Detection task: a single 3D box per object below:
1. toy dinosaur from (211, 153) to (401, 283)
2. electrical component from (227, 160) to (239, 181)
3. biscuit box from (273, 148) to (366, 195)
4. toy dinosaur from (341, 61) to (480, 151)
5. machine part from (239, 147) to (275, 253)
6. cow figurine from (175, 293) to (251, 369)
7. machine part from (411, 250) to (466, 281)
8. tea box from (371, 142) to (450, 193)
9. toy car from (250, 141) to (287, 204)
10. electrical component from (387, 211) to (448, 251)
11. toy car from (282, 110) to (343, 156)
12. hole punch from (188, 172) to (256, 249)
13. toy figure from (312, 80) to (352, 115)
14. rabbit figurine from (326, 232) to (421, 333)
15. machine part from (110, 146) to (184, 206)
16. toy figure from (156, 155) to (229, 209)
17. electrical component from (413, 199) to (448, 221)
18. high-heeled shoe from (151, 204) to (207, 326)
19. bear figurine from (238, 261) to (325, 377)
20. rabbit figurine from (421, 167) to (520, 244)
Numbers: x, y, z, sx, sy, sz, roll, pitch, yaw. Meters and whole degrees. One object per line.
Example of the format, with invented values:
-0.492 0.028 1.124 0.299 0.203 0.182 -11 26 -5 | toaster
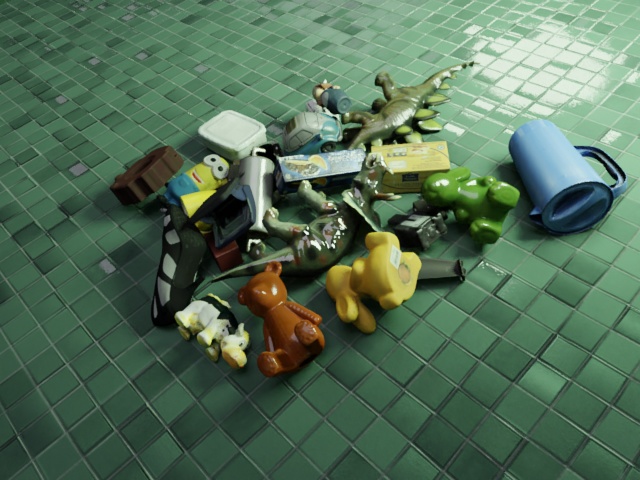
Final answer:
-0.007 -0.002 1.063 0.192 0.131 0.405 33 69 28 | toy dinosaur
-0.186 -0.137 1.235 0.045 0.078 0.102 -2 47 3 | electrical component
0.006 -0.148 1.149 0.203 0.062 0.059 -11 70 -20 | biscuit box
0.208 -0.319 1.316 0.199 0.105 0.471 34 71 25 | toy dinosaur
-0.139 -0.088 1.145 0.079 0.079 0.243 -2 73 9 | machine part
-0.178 0.164 0.974 0.168 0.068 0.098 28 53 30 | cow figurine
0.205 0.055 1.019 0.139 0.039 0.084 2 44 14 | machine part
0.199 -0.160 1.191 0.170 0.068 0.098 -1 49 8 | tea box
-0.119 -0.157 1.256 0.074 0.056 0.202 -15 50 5 | toy car
0.187 -0.021 1.078 0.075 0.047 0.119 -37 22 -25 | electrical component
-0.034 -0.246 1.265 0.162 0.102 0.109 -29 45 22 | toy car
-0.185 -0.057 1.075 0.142 0.092 0.116 -37 20 24 | hole punch
0.022 -0.344 1.289 0.064 0.057 0.155 -58 39 11 | toy figure
0.083 0.084 0.973 0.173 0.121 0.162 -10 61 38 | rabbit figurine
-0.407 -0.154 1.263 0.179 0.056 0.179 -26 29 15 | machine part
-0.289 -0.130 1.247 0.180 0.082 0.089 -39 18 -14 | toy figure
0.228 -0.069 1.136 0.063 0.021 0.094 -20 48 -6 | electrical component
-0.300 0.049 1.075 0.145 0.086 0.249 -41 50 15 | high-heeled shoe
-0.077 0.127 0.927 0.120 0.132 0.196 -38 69 6 | bear figurine
0.283 -0.093 1.059 0.170 0.121 0.159 21 27 -1 | rabbit figurine
